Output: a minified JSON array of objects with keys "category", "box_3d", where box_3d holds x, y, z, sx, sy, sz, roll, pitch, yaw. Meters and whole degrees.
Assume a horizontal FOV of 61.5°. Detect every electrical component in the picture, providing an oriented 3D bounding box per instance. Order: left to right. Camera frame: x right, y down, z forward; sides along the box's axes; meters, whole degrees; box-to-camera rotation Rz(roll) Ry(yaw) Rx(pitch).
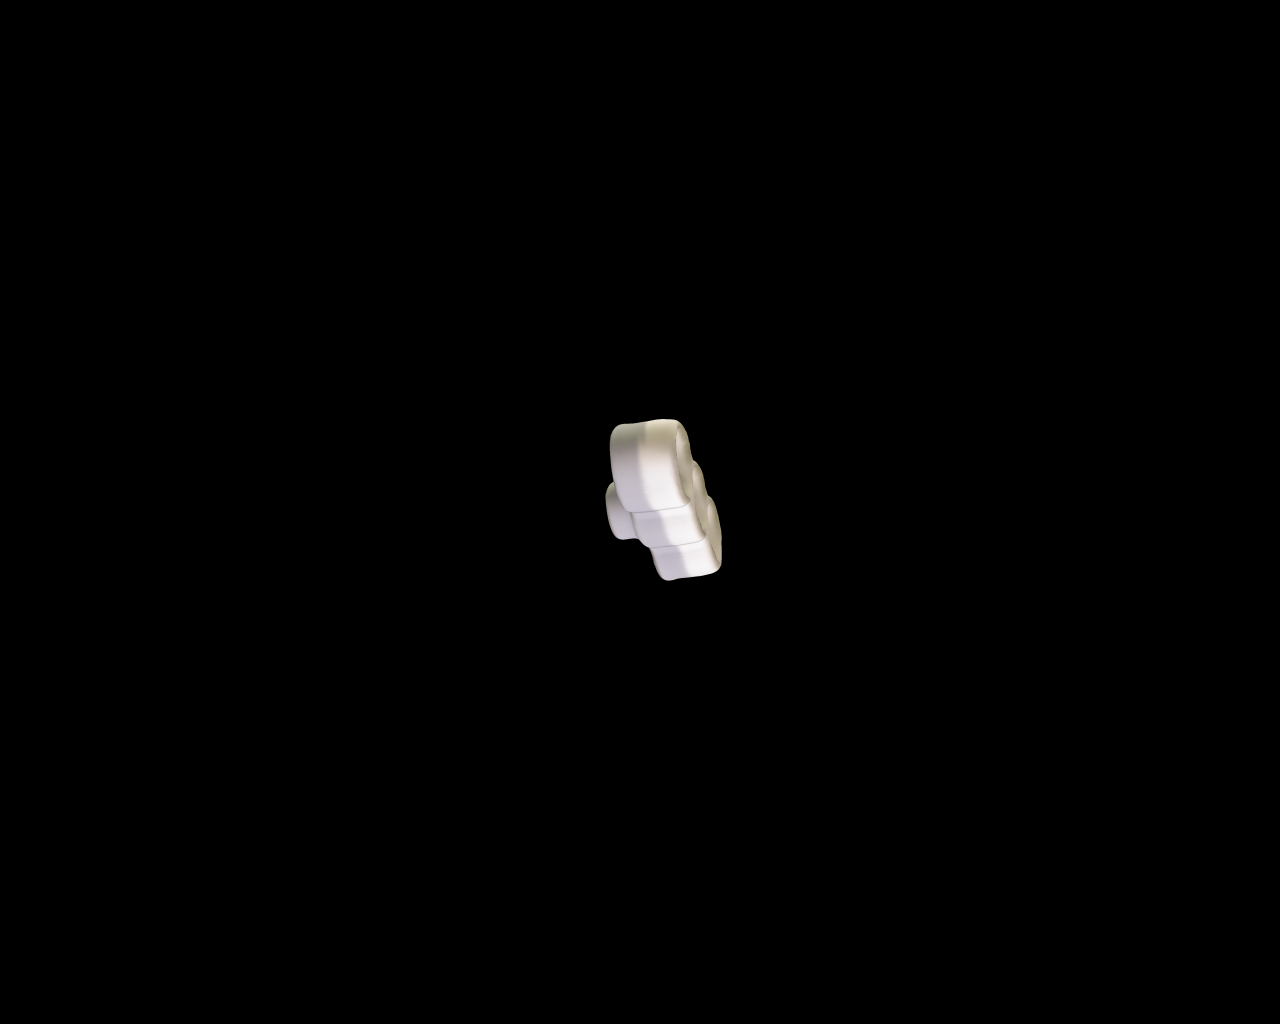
[{"category":"electrical component","box_3d":[0.001,-0.003,0.650,0.074,0.052,0.138,-8,-31,13]}]
